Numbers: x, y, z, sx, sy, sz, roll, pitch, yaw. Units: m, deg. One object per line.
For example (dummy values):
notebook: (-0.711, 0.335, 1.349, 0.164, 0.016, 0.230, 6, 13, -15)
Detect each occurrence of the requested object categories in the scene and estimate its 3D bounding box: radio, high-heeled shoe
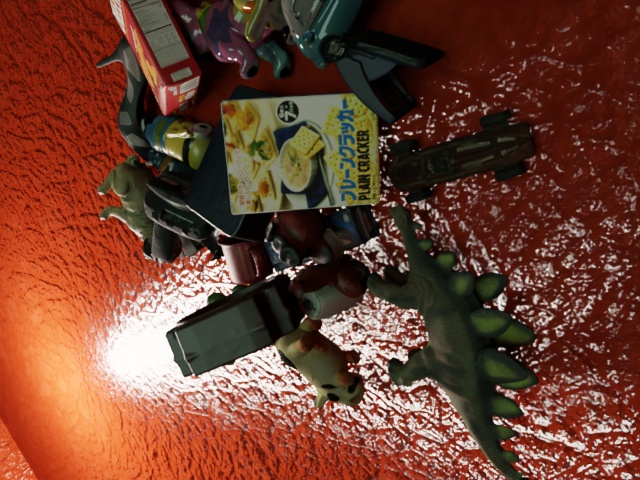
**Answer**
radio: (-0.116, -0.125, 0.867, 0.131, 0.073, 0.229, 28, 95, 28)
high-heeled shoe: (-0.335, -0.279, 1.060, 0.145, 0.086, 0.248, -16, 118, 9)

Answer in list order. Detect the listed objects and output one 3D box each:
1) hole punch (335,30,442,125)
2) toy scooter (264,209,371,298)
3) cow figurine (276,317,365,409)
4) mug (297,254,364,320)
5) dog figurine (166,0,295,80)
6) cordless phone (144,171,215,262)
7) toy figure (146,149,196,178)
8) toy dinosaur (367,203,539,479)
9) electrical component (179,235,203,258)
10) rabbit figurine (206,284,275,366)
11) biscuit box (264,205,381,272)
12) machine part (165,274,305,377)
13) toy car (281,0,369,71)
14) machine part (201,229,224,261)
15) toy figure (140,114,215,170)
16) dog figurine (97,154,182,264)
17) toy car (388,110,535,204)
hole punch: (0.083, -0.217, 0.700, 0.116, 0.142, 0.092, 27, 126, 14)
toy scooter: (-0.019, 0.024, 0.783, 0.184, 0.135, 0.075, 46, 130, 18)
cow figurine: (0.004, 0.221, 0.922, 0.194, 0.085, 0.127, 44, 136, -21)
mug: (0.018, 0.078, 0.872, 0.081, 0.107, 0.109, 38, 128, 19)
dog figurine: (-0.140, -0.349, 0.837, 0.219, 0.108, 0.191, 40, 131, 23)
cordless phone: (-0.260, -0.023, 0.999, 0.147, 0.089, 0.184, 24, 120, 15)
toy figure: (-0.278, -0.134, 1.053, 0.155, 0.064, 0.057, 31, 135, 24)
toy dinosaur: (0.199, 0.163, 0.768, 0.199, 0.105, 0.470, -13, 103, 37)
electrical component: (-0.276, 0.000, 1.129, 0.094, 0.021, 0.063, -33, 85, 41)
rabbit figurine: (-0.128, 0.152, 1.034, 0.170, 0.121, 0.159, -1, 100, 20)
biscuit box: (-0.002, -0.003, 0.888, 0.203, 0.059, 0.062, -20, 94, 41)
machine part: (-0.133, 0.132, 0.876, 0.201, 0.201, 0.087, -22, 92, 7)
toy car: (0.003, -0.319, 0.717, 0.161, 0.103, 0.109, -56, 32, 35)
machine part: (-0.227, -0.027, 1.072, 0.084, 0.039, 0.139, -40, 79, 35)
toy figure: (-0.258, -0.186, 1.008, 0.180, 0.082, 0.089, 17, 128, 27)
dog figurine: (-0.346, -0.062, 1.100, 0.191, 0.121, 0.172, 34, 135, 21)
toy car: (0.178, -0.106, 0.715, 0.202, 0.053, 0.089, -10, 97, 41)
